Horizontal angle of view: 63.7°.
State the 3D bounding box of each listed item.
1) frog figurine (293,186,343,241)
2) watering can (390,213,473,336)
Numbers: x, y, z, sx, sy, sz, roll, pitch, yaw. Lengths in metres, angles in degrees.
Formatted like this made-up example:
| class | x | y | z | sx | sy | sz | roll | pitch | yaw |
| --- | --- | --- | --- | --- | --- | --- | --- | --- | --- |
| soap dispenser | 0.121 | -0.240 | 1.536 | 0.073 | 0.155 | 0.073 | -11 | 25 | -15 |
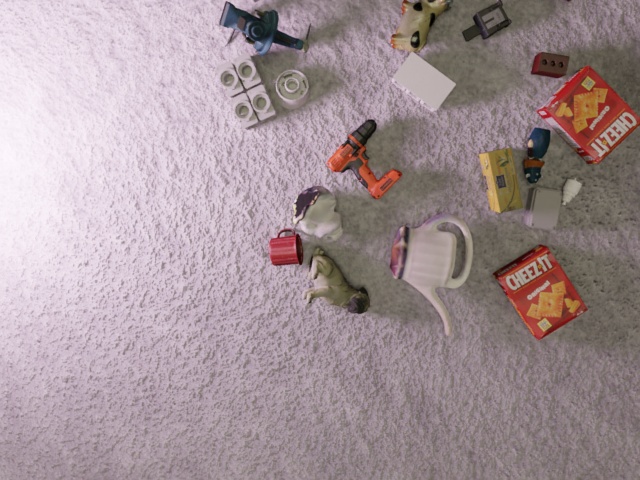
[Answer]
| class | x | y | z | sx | sy | sz | roll | pitch | yaw |
| --- | --- | --- | --- | --- | --- | --- | --- | --- | --- |
| frog figurine | 0.004 | -0.074 | 1.472 | 0.158 | 0.124 | 0.137 | 30 | 89 | -36 |
| watering can | 0.307 | 0.092 | 1.451 | 0.224 | 0.104 | 0.346 | 9 | 95 | 4 |
